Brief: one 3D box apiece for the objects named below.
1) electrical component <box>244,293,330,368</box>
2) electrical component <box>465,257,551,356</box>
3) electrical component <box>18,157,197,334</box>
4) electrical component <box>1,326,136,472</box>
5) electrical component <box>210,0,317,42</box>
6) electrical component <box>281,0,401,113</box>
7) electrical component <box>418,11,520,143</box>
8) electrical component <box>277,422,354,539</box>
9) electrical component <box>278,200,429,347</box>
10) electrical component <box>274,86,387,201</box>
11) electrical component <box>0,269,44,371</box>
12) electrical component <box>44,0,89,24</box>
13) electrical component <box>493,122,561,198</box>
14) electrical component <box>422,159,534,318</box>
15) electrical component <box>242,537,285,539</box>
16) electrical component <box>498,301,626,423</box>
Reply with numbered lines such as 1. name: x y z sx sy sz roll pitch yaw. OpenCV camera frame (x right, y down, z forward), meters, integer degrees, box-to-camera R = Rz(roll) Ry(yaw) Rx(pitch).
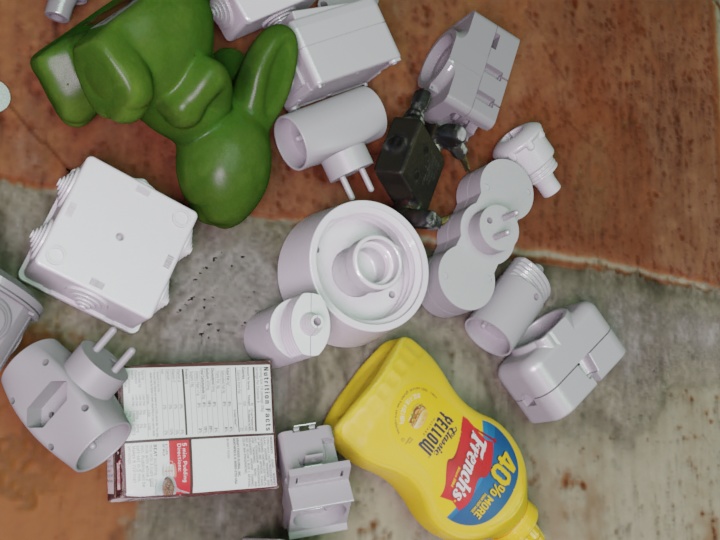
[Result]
1. electrical component: -0.047 0.043 0.753 0.043 0.081 0.043 7 75 -26
2. electrical component: 0.124 0.026 0.868 0.043 0.043 0.081 46 62 -11
3. electrical component: -0.167 -0.017 0.723 0.100 0.048 0.099 29 67 -19
4. electrical component: -0.173 0.071 0.674 0.077 0.043 0.079 44 97 18
5. electrical component: -0.080 -0.231 0.818 0.100 0.048 0.099 -31 94 -29
6. electrical component: -0.030 -0.166 0.821 0.096 0.062 0.061 -25 90 -30
7. electrical component: 0.086 -0.161 0.887 0.056 0.050 0.089 27 67 -20
8. electrical component: -0.034 0.144 0.741 0.042 0.081 0.063 -8 54 -14
9. electrical component: 0.000 0.000 0.799 0.108 0.060 0.108 7 75 -26
10. electrical component: -0.015 -0.092 0.823 0.077 0.043 0.079 -26 91 -30
11. electrical component: -0.240 0.023 0.659 0.080 0.080 0.051 33 71 -17
12. electrical component: -0.203 -0.204 0.751 0.048 0.048 0.062 18 77 -23
13. electrical component: 0.145 -0.090 0.906 0.048 0.048 0.062 -46 108 -28
14. electrical component: 0.101 -0.029 0.851 0.052 0.074 0.138 35 65 -17
15. electrical component: -0.038 0.211 0.727 0.077 0.066 0.047 17 71 -23
16. electrical component: 0.161 0.071 0.870 0.095 0.054 0.059 -40 98 -29
